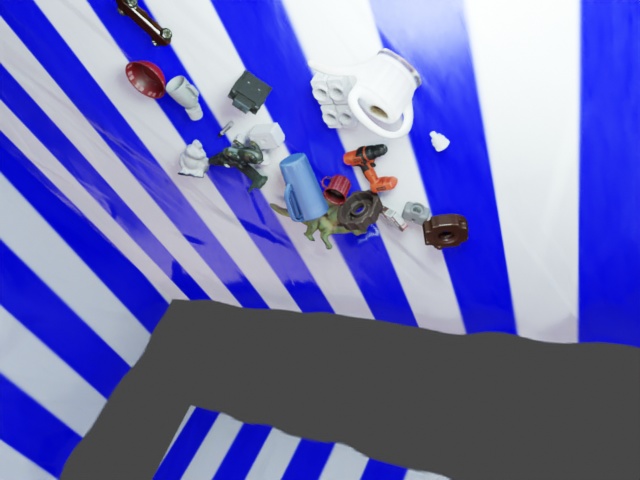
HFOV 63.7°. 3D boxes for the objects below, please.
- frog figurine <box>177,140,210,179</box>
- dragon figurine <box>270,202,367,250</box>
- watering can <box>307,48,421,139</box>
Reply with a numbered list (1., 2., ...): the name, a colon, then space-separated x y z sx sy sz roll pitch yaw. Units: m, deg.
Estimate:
1. frog figurine: -0.525 -0.348 2.161 0.138 0.124 0.157 20 112 24
2. dragon figurine: 0.007 -0.108 2.146 0.409 0.125 0.238 29 131 -9
3. watering can: 0.144 -0.435 1.416 0.344 0.227 0.104 39 163 -21
